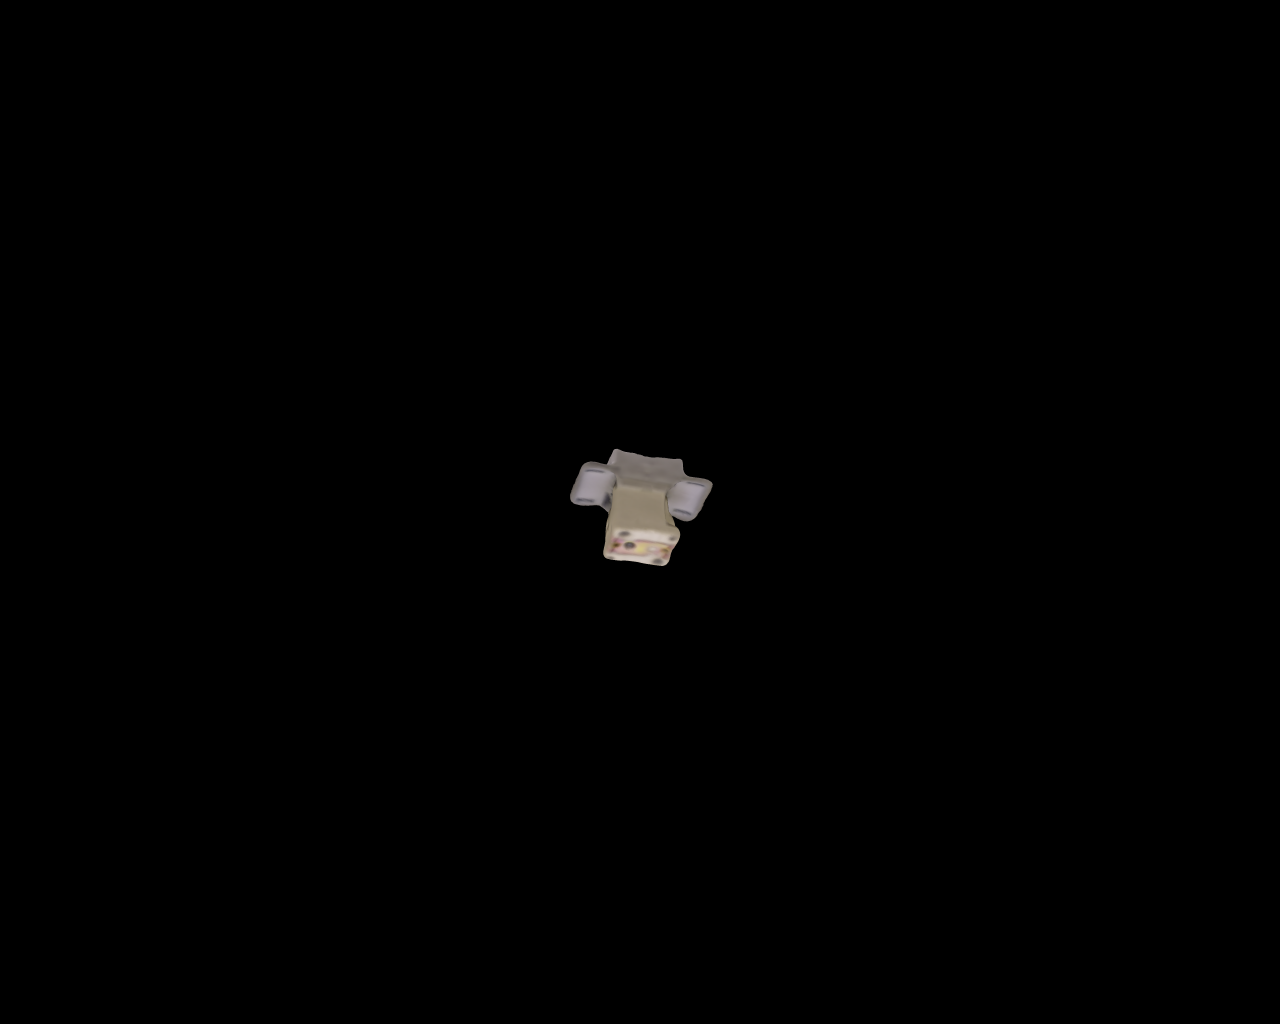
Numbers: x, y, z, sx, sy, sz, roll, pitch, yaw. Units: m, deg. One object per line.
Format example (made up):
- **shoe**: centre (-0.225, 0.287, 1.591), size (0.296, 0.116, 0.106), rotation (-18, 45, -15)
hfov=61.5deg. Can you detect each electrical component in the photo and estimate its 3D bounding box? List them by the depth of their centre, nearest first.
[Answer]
- **electrical component**: centre (0.001, -0.003, 0.650), size (0.081, 0.064, 0.042), rotation (8, -36, -11)
